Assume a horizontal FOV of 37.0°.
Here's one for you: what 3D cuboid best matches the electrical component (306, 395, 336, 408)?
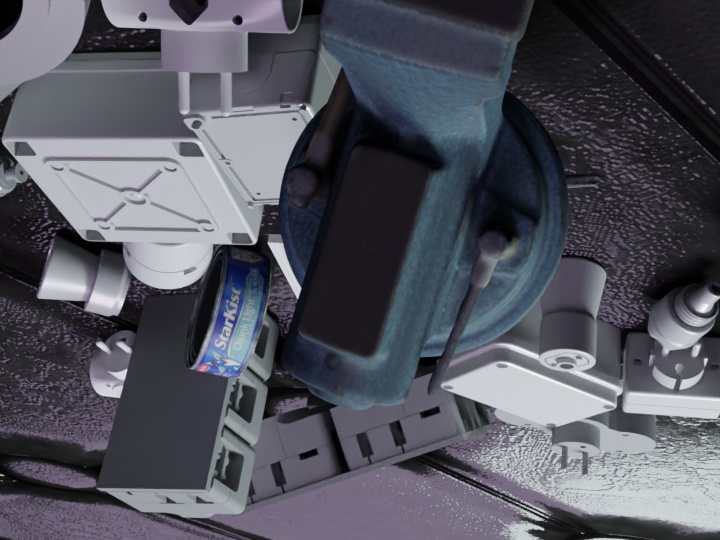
[{"bbox_3d":[-0.014,0.116,0.907,0.062,0.043,0.043,1,152,18],"label":"electrical component"}]

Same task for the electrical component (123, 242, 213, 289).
[{"bbox_3d":[-0.116,-0.024,0.651,0.055,0.055,0.047,11,150,-5],"label":"electrical component"}]

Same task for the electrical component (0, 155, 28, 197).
[{"bbox_3d":[-0.232,-0.055,0.637,0.078,0.040,0.040,-3,151,21],"label":"electrical component"}]

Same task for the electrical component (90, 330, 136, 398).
[{"bbox_3d":[-0.184,0.074,0.872,0.077,0.044,0.079,-3,152,21],"label":"electrical component"}]

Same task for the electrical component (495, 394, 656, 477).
[{"bbox_3d":[0.168,0.122,0.834,0.138,0.073,0.052,18,152,-19],"label":"electrical component"}]

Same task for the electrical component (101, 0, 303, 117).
[{"bbox_3d":[-0.066,-0.105,0.456,0.077,0.079,0.043,4,-165,9],"label":"electrical component"}]

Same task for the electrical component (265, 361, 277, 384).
[{"bbox_3d":[-0.096,0.092,0.858,0.044,0.065,0.044,24,153,14],"label":"electrical component"}]

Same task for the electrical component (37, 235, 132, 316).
[{"bbox_3d":[-0.188,0.005,0.736,0.055,0.045,0.045,17,152,-17],"label":"electrical component"}]

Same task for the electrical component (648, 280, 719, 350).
[{"bbox_3d":[0.208,0.025,0.675,0.035,0.035,0.061,13,150,-9],"label":"electrical component"}]

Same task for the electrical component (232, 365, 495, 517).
[{"bbox_3d":[-0.004,0.125,0.823,0.186,0.060,0.105,-21,170,16],"label":"electrical component"}]

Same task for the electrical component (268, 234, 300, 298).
[{"bbox_3d":[0.000,0.000,0.652,0.079,0.063,0.121,2,153,13],"label":"electrical component"}]

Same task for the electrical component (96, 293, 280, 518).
[{"bbox_3d":[-0.119,0.097,0.780,0.089,0.150,0.061,-4,149,23],"label":"electrical component"}]

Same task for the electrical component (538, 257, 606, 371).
[{"bbox_3d":[0.130,0.030,0.672,0.044,0.065,0.044,7,153,3],"label":"electrical component"}]

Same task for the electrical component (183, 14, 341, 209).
[{"bbox_3d":[-0.034,-0.073,0.520,0.062,0.061,0.096,-2,152,19],"label":"electrical component"}]

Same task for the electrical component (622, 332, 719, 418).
[{"bbox_3d":[0.216,0.065,0.735,0.066,0.047,0.076,3,153,11],"label":"electrical component"}]

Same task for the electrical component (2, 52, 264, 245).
[{"bbox_3d":[-0.114,-0.062,0.572,0.109,0.056,0.108,2,153,13],"label":"electrical component"}]

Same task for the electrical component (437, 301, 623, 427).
[{"bbox_3d":[0.118,0.062,0.747,0.113,0.057,0.078,22,150,-25],"label":"electrical component"}]
